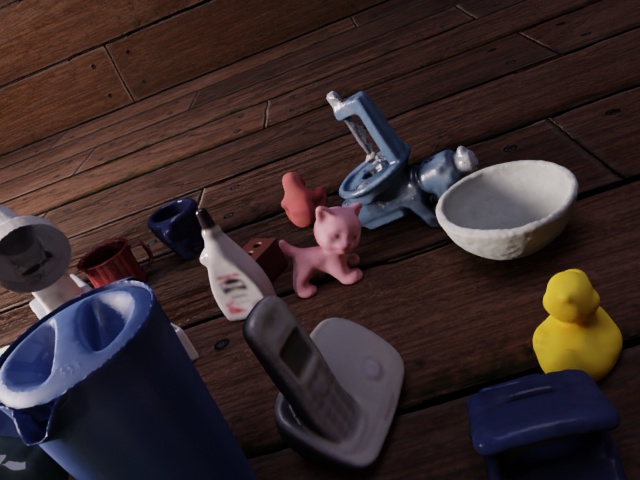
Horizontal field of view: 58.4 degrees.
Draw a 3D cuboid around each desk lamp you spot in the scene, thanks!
[{"bbox_3d":[-0.480,0.043,0.962,0.118,0.214,0.202,-39,32,-26],"label":"desk lamp"}]

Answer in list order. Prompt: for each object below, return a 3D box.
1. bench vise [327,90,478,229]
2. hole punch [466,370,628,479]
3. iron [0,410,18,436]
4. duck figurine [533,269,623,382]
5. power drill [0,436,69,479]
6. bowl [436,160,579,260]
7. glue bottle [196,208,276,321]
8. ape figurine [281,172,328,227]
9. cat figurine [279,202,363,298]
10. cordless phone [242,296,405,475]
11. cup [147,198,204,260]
[{"bbox_3d":[0.106,-0.123,0.806,0.207,0.220,0.121,-16,30,14],"label":"bench vise"},{"bbox_3d":[0.168,0.142,0.448,0.108,0.091,0.101,-17,29,11],"label":"hole punch"},{"bbox_3d":[-0.451,0.259,0.651,0.118,0.142,0.258,-6,33,29],"label":"iron"},{"bbox_3d":[0.231,0.072,0.526,0.077,0.086,0.105,-3,34,32],"label":"duck figurine"},{"bbox_3d":[-0.301,0.250,0.485,0.229,0.209,0.075,-20,29,7],"label":"power drill"},{"bbox_3d":[0.232,-0.026,0.703,0.167,0.075,0.167,-18,29,11],"label":"bowl"},{"bbox_3d":[-0.123,0.031,0.763,0.078,0.173,0.037,-16,30,13],"label":"glue bottle"},{"bbox_3d":[-0.033,-0.074,0.959,0.077,0.092,0.076,-9,32,25],"label":"ape figurine"},{"bbox_3d":[0.007,0.003,0.774,0.127,0.118,0.067,-19,29,8],"label":"cat figurine"},{"bbox_3d":[0.003,0.107,0.530,0.094,0.185,0.148,-7,33,27],"label":"cordless phone"},{"bbox_3d":[-0.240,-0.008,0.996,0.091,0.095,0.117,-21,29,5],"label":"cup"}]
